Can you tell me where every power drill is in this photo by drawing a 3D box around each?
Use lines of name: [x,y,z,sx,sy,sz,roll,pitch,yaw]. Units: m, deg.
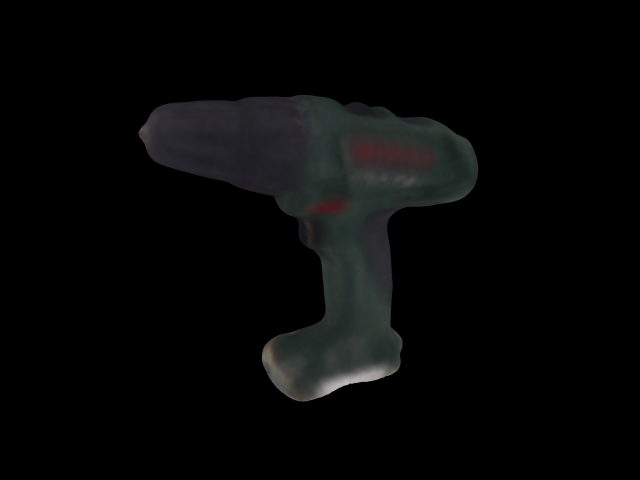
power drill: [0.004,0.001,0.400,0.230,0.208,0.075,-12,27,-24]
